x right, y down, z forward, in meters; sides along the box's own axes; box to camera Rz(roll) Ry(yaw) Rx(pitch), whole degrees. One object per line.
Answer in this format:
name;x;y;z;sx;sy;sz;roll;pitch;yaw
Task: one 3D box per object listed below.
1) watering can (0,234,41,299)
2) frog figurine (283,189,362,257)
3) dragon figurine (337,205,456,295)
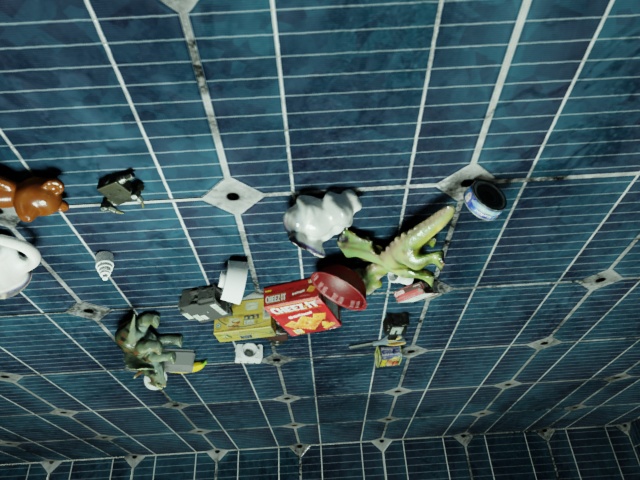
watering can;-0.794;0.044;1.137;0.348;0.106;0.219;1;146;-9
frog figurine;0.003;-0.055;1.102;0.136;0.124;0.159;35;95;-31
dragon figurine;0.159;0.021;1.213;0.243;0.125;0.401;5;146;2
